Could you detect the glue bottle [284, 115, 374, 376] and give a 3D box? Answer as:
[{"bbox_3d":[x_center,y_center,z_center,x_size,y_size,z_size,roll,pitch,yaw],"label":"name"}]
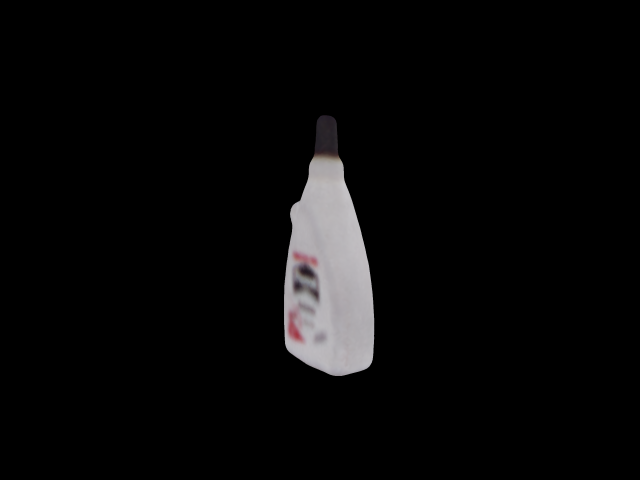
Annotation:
[{"bbox_3d":[0.004,0.001,0.400,0.037,0.173,0.077,-6,9,-36],"label":"glue bottle"}]
